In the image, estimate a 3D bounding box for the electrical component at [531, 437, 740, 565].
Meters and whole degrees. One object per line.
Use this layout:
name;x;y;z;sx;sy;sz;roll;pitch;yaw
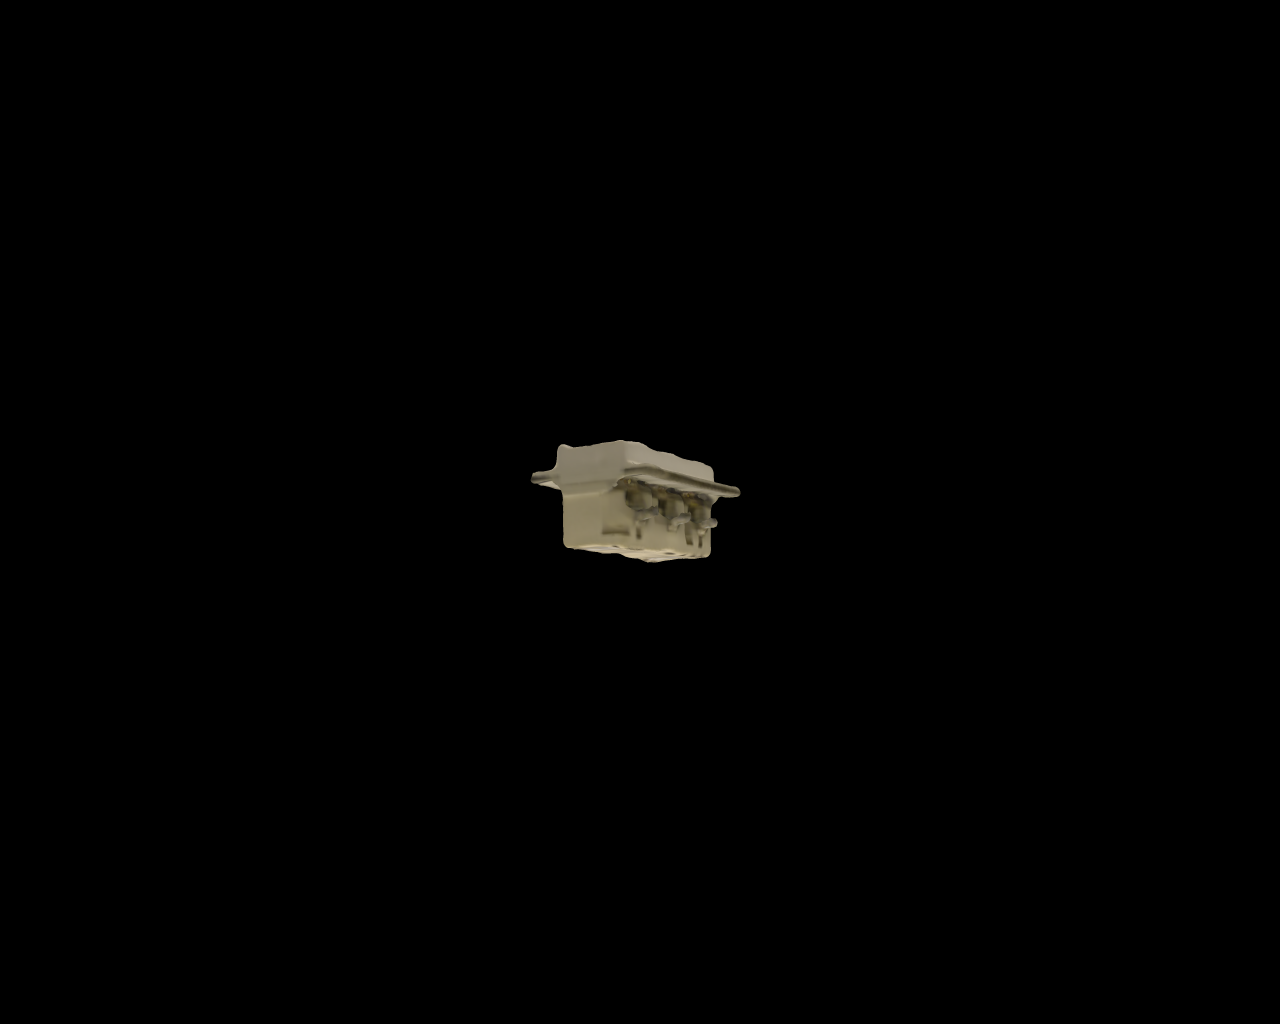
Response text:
electrical component;0.001;-0.003;0.650;0.079;0.063;0.121;-4;-8;28
